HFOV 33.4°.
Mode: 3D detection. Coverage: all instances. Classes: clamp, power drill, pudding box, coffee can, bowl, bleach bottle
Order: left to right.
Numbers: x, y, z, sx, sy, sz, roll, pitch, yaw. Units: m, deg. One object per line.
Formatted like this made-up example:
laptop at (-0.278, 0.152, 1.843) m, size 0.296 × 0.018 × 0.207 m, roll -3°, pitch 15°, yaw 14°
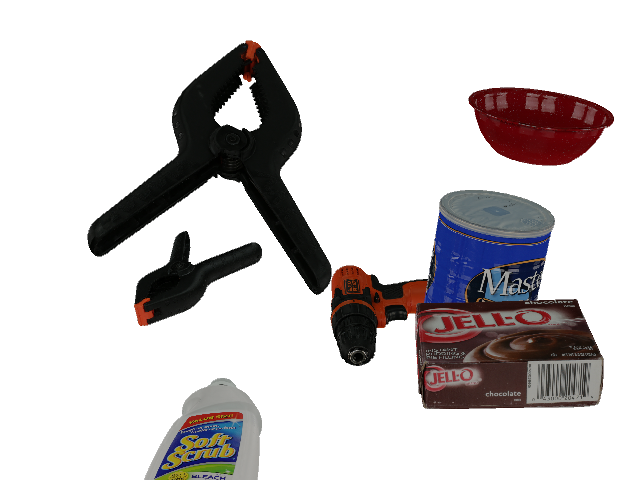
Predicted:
clamp at (-0.146, 0.041, 1.221) m, size 0.120 × 0.039 × 0.171 m, roll -2°, pitch 32°, yaw 26°
bleach bottle at (-0.105, 0.196, 0.927) m, size 0.102 × 0.068 × 0.251 m, roll -2°, pitch 23°, yaw 1°
clamp at (-0.055, -0.055, 0.764) m, size 0.164 × 0.210 × 0.036 m, roll 16°, pitch -34°, yaw 0°
power drill at (0.105, 0.082, 1.217) m, size 0.187 × 0.057 × 0.184 m, roll -1°, pitch 27°, yaw -2°
coffee can at (0.149, 0.036, 0.974) m, size 0.103 × 0.140 × 0.103 m, roll 6°, pitch 22°, yaw -3°
pudding box at (0.119, 0.072, 0.696) m, size 0.113 × 0.039 × 0.090 m, roll 0°, pitch 22°, yaw 3°
bowl at (0.243, -0.125, 1.199) m, size 0.162 × 0.055 × 0.162 m, roll 5°, pitch 23°, yaw -2°
